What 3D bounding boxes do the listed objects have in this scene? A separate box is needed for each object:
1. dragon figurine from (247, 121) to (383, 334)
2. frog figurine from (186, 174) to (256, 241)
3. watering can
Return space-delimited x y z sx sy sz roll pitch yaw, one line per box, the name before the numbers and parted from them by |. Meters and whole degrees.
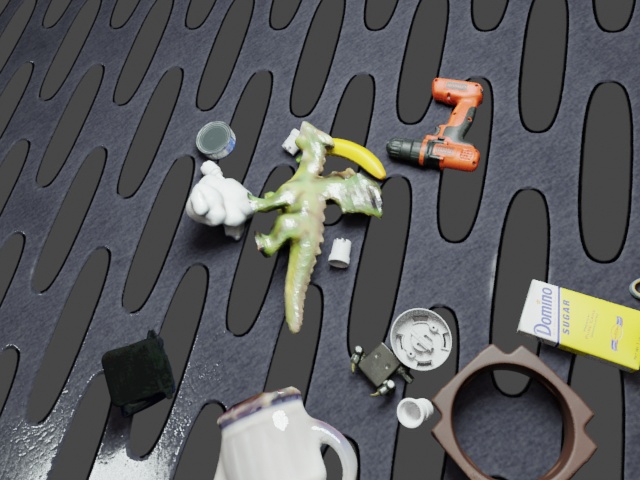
dragon figurine | 0.003 -0.049 0.979 0.242 0.120 0.418 -21 64 8
frog figurine | -0.204 -0.080 1.033 0.123 0.157 0.140 -33 63 -1
watering can | -0.114 0.379 0.837 0.347 0.102 0.229 -23 62 4
